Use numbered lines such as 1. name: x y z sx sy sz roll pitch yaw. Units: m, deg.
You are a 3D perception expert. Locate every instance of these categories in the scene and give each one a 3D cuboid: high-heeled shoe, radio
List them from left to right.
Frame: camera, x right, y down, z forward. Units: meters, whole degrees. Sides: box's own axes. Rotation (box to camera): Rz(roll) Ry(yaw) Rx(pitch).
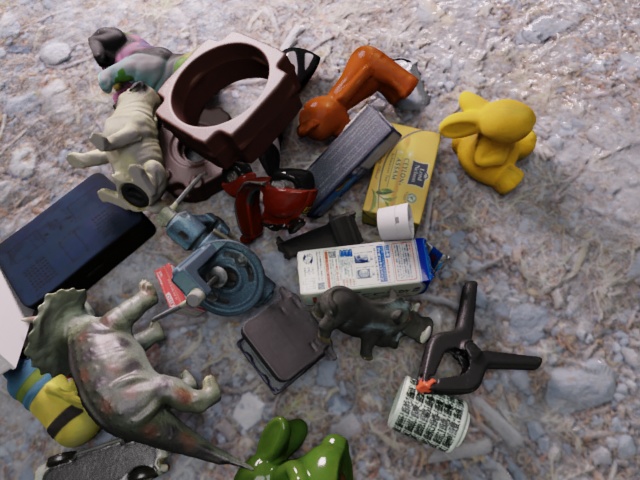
1. radio: -0.408 0.003 0.897 0.229 0.073 0.131 -41 73 -12
2. high-heeled shoe: -0.051 -0.230 0.960 0.145 0.086 0.248 -8 77 -13

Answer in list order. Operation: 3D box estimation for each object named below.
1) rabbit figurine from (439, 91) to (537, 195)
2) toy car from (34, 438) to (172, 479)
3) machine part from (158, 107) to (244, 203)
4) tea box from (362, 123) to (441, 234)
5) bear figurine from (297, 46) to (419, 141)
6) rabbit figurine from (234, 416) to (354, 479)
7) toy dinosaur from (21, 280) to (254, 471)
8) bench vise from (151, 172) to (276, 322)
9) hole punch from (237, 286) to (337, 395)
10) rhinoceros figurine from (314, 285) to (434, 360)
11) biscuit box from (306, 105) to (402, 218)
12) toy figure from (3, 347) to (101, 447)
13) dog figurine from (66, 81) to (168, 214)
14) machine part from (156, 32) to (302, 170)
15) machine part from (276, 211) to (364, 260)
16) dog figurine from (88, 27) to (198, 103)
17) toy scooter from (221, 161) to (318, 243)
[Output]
1. rabbit figurine: 0.285 -0.177 0.869 0.162 0.173 0.122 35 80 9
2. toy car: -0.318 0.334 0.790 0.202 0.056 0.073 -16 65 -4
3. machine part: -0.217 -0.157 0.949 0.179 0.056 0.179 -1 70 2
4. tea box: 0.137 -0.102 0.906 0.098 0.068 0.169 13 72 8
5. bear figurine: 0.055 -0.232 0.931 0.132 0.120 0.196 36 90 -9
6. rabbit figurine: -0.047 0.330 0.749 0.170 0.121 0.159 -7 67 16
7. toy dinosaur: -0.276 0.197 0.759 0.192 0.131 0.405 -26 58 -32
8. bench vise: -0.168 0.033 0.796 0.129 0.241 0.223 -37 98 13
9. hole punch: -0.057 0.161 0.828 0.116 0.092 0.142 -30 70 -32
10. rhinoceros figurine: 0.081 0.117 0.808 0.190 0.112 0.073 20 29 -22
11. biscuit box: 0.036 -0.122 0.876 0.202 0.059 0.063 -44 73 19
12. toy figure: -0.406 0.236 0.814 0.180 0.082 0.089 32 95 5
13. dog figurine: -0.285 -0.152 0.881 0.121 0.172 0.190 -12 35 31
14. machine part: -0.146 -0.226 0.874 0.201 0.087 0.201 32 79 31
15. machine part: -0.002 -0.003 0.875 0.139 0.084 0.039 -14 47 7
16. dog figurine: -0.291 -0.324 0.985 0.219 0.108 0.191 -18 69 -8
17. toy scooter: -0.086 -0.053 0.868 0.184 0.075 0.135 11 104 31
